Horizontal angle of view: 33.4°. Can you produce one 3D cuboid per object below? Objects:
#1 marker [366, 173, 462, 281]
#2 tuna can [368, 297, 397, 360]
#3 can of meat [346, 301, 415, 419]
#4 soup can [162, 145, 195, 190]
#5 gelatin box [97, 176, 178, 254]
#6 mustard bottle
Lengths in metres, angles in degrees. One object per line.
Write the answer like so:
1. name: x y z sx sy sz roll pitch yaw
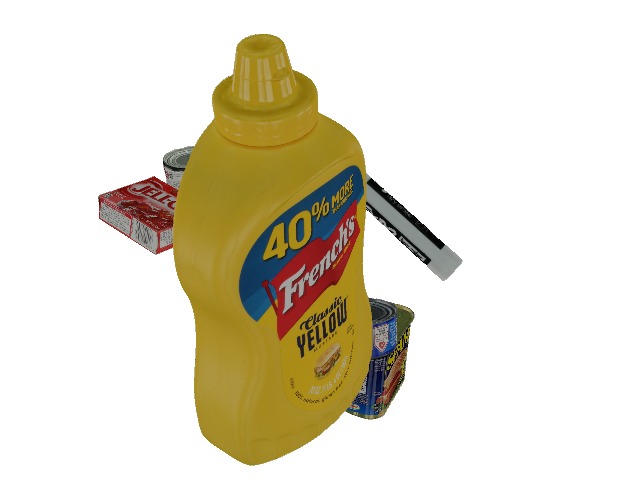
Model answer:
1. marker: 0.041 -0.021 0.685 0.121 0.020 0.020 43 3 4
2. tuna can: 0.020 0.072 0.867 0.086 0.034 0.086 -1 11 0
3. can of meat: 0.056 0.123 1.105 0.057 0.084 0.102 13 28 19
4. soup can: -0.150 -0.053 1.269 0.068 0.102 0.068 -2 28 1
5. gelatin box: -0.162 -0.027 1.046 0.089 0.030 0.073 30 36 31
6. mustard bottle: -0.018 0.002 0.455 0.058 0.192 0.096 27 47 33
